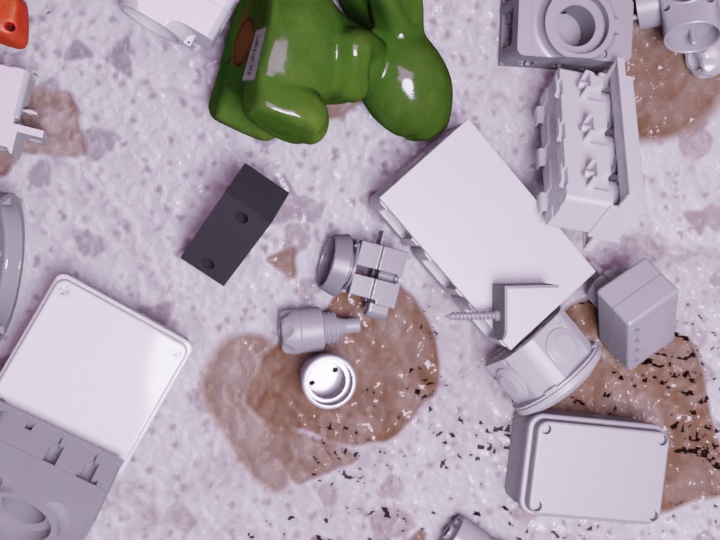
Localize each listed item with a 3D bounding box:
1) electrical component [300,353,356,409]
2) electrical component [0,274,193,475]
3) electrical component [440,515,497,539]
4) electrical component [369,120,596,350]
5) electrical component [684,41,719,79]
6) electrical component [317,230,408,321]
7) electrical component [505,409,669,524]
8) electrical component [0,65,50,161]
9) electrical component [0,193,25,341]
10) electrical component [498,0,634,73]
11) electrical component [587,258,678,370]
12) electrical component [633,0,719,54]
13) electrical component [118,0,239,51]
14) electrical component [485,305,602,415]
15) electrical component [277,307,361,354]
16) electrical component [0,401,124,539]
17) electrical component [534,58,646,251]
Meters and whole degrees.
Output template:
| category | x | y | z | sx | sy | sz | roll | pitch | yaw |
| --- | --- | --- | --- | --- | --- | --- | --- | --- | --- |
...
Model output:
| category | x | y | z | sx | sy | sz | roll | pitch | yaw |
| --- | --- | --- | --- | --- | --- | --- | --- | --- | --- |
| electrical component | -0.026 | 0.082 | 0.810 | 0.040 | 0.046 | 0.040 | 0 | 92 | -9 |
| electrical component | -0.194 | 0.074 | 0.777 | 0.109 | 0.056 | 0.108 | 30 | 87 | -9 |
| electrical component | 0.094 | 0.222 | 0.838 | 0.065 | 0.044 | 0.044 | 36 | 86 | -4 |
| electrical component | 0.090 | -0.026 | 0.818 | 0.089 | 0.062 | 0.150 | -42 | 98 | -6 |
| electrical component | 0.293 | -0.178 | 0.861 | 0.061 | 0.035 | 0.035 | -24 | 95 | -11 |
| electrical component | 0.000 | 0.000 | 0.813 | 0.055 | 0.048 | 0.066 | 15 | 89 | -17 |
| electrical component | 0.177 | 0.152 | 0.841 | 0.113 | 0.057 | 0.078 | 7 | 91 | -9 |
| electrical component | -0.261 | -0.116 | 0.768 | 0.081 | 0.042 | 0.063 | 14 | 88 | -10 |
| electrical component | -0.276 | -0.003 | 0.739 | 0.060 | 0.108 | 0.108 | 7 | 91 | -4 |
| electrical component | 0.160 | -0.233 | 0.824 | 0.089 | 0.062 | 0.150 | 2 | 91 | -9 |
| electrical component | 0.203 | 0.022 | 0.838 | 0.047 | 0.083 | 0.075 | -34 | 58 | -7 |
| electrical component | 0.238 | -0.211 | 0.842 | 0.079 | 0.044 | 0.077 | -7 | 67 | 20 |
| electrical component | -0.138 | -0.202 | 0.781 | 0.089 | 0.050 | 0.055 | 29 | 87 | -9 |
| electrical component | 0.140 | 0.069 | 0.821 | 0.080 | 0.080 | 0.051 | -40 | 92 | -6 |
| electrical component | -0.030 | 0.044 | 0.815 | 0.061 | 0.035 | 0.035 | -5 | 93 | -12 |
| electrical component | -0.273 | 0.140 | 0.737 | 0.186 | 0.060 | 0.105 | 28 | 129 | -9 |
| electrical component | 0.168 | -0.087 | 0.795 | 0.063 | 0.078 | 0.121 | 9 | 60 | -10 |
